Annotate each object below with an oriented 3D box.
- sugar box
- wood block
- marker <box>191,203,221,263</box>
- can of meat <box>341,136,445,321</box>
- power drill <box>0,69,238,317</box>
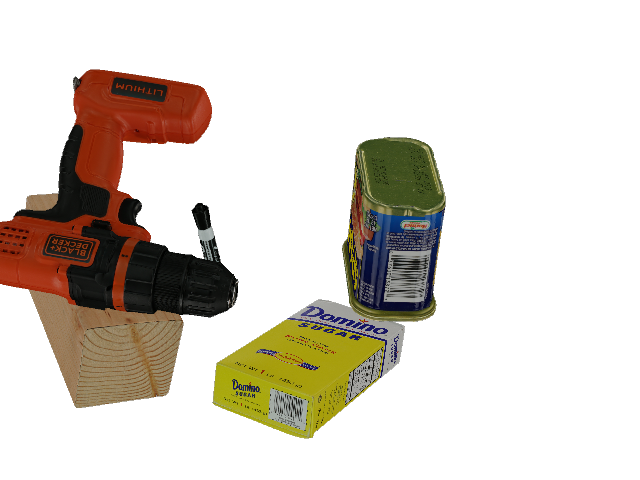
[{"bbox_3d":[-0.005,0.104,0.916,0.093,0.048,0.176,17,25,24],"label":"sugar box"},{"bbox_3d":[-0.209,0.048,0.995,0.090,0.091,0.206,-4,37,-29],"label":"wood block"},{"bbox_3d":[-0.124,0.012,1.204,0.020,0.121,0.020,-8,29,4],"label":"marker"},{"bbox_3d":[0.048,-0.010,0.702,0.057,0.084,0.102,2,32,-5],"label":"can of meat"},{"bbox_3d":[-0.137,-0.034,0.787,0.184,0.187,0.057,10,-33,3],"label":"power drill"}]
